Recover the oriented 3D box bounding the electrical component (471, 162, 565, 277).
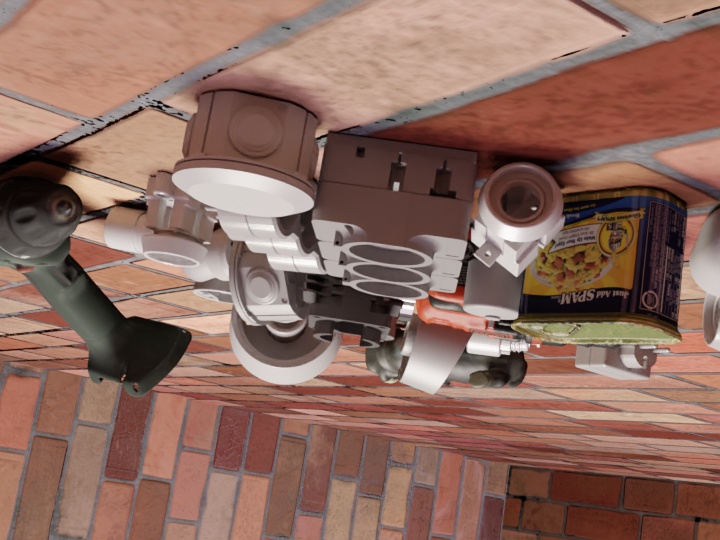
[{"bbox_3d":[0.093,-0.032,0.629,0.048,0.066,0.055,40,167,18],"label":"electrical component"}]

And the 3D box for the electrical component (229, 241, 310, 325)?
[{"bbox_3d":[-0.065,0.003,0.848,0.051,0.080,0.080,-2,164,24],"label":"electrical component"}]

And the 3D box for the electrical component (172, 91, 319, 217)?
[{"bbox_3d":[-0.062,-0.063,0.606,0.080,0.051,0.080,9,168,2],"label":"electrical component"}]

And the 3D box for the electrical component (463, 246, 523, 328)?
[{"bbox_3d":[0.091,-0.002,0.708,0.040,0.078,0.040,8,168,2],"label":"electrical component"}]

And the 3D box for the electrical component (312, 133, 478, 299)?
[{"bbox_3d":[0.022,-0.027,0.683,0.089,0.061,0.150,8,168,4],"label":"electrical component"}]

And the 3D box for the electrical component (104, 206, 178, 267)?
[{"bbox_3d":[-0.172,-0.030,0.865,0.065,0.044,0.044,11,169,16],"label":"electrical component"}]

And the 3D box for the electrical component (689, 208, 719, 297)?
[{"bbox_3d":[0.248,-0.009,0.646,0.079,0.043,0.077,8,168,4],"label":"electrical component"}]

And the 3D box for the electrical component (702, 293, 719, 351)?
[{"bbox_3d":[0.284,0.032,0.779,0.057,0.058,0.078,6,167,4],"label":"electrical component"}]

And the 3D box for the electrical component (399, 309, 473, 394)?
[{"bbox_3d":[0.073,0.066,1.000,0.064,0.099,0.099,16,168,-1],"label":"electrical component"}]

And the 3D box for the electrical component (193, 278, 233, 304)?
[{"bbox_3d":[-0.116,0.001,0.949,0.055,0.047,0.055,9,168,2],"label":"electrical component"}]

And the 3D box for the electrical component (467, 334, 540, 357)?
[{"bbox_3d":[0.141,0.067,1.077,0.078,0.040,0.040,6,167,12],"label":"electrical component"}]

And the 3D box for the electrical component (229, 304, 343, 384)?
[{"bbox_3d":[-0.068,0.046,0.992,0.108,0.108,0.060,9,162,0],"label":"electrical component"}]

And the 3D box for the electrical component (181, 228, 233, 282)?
[{"bbox_3d":[-0.115,-0.013,0.889,0.055,0.045,0.045,-2,164,40],"label":"electrical component"}]

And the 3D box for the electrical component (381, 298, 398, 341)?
[{"bbox_3d":[0.017,0.029,0.936,0.044,0.065,0.044,9,168,2],"label":"electrical component"}]

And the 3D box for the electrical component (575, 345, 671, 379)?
[{"bbox_3d":[0.254,0.074,1.011,0.066,0.047,0.077,17,165,-34],"label":"electrical component"}]

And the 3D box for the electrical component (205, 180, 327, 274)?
[{"bbox_3d":[-0.068,-0.037,0.725,0.074,0.052,0.138,5,167,17],"label":"electrical component"}]

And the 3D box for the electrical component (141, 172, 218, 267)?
[{"bbox_3d":[-0.131,-0.034,0.780,0.048,0.055,0.066,3,166,25],"label":"electrical component"}]
